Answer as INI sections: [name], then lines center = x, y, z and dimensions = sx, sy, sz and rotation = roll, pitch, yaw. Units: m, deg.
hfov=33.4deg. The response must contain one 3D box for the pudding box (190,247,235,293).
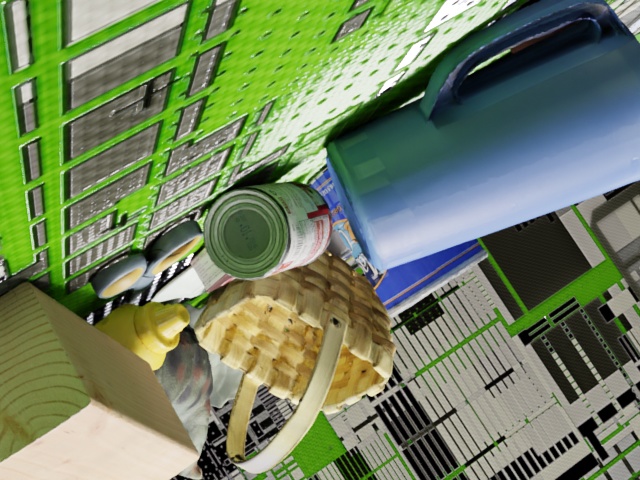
[pudding box]
center = -0.056, 0.000, 0.925
dimensions = 0.089, 0.039, 0.114
rotation = -31, 175, -26

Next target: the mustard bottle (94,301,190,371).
[mustard bottle]
center = -0.183, 0.099, 0.862
dimensions = 0.192, 0.058, 0.096
rotation = -28, 172, 23

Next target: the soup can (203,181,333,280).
[soup can]
center = -0.037, -0.008, 0.793
dimensions = 0.069, 0.068, 0.102
rotation = -34, 174, 17

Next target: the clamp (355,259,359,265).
[clamp]
center = 0.123, -0.044, 1.207
dimensions = 0.209, 0.036, 0.165
rotation = -41, -158, -15

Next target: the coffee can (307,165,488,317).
[coffee can]
center = 0.068, -0.017, 0.946
dimensions = 0.103, 0.140, 0.103
rotation = -32, 175, -3

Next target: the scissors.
[scissors]
center = -0.151, 0.037, 0.818
dimensions = 0.096, 0.016, 0.202
rotation = -27, 173, -39

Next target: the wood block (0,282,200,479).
[wood block]
center = -0.166, 0.116, 0.706
dimensions = 0.090, 0.091, 0.206
rotation = -33, 157, -1

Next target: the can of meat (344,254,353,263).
[can of meat]
center = -0.014, 0.024, 1.348
dimensions = 0.083, 0.057, 0.102
rotation = -28, 173, -33

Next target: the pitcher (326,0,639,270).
[pitcher]
center = 0.129, -0.077, 0.808
dimensions = 0.243, 0.149, 0.145
rotation = -22, 179, -2

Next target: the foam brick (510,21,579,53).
[foam brick]
center = 0.209, -0.166, 0.904
dimensions = 0.078, 0.053, 0.051
rotation = -37, 174, 25
